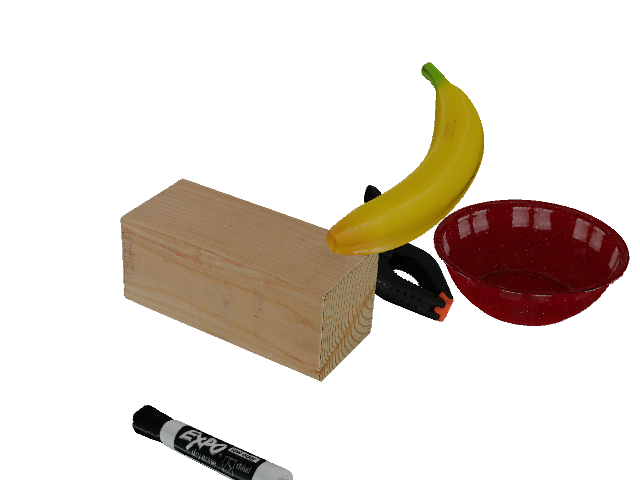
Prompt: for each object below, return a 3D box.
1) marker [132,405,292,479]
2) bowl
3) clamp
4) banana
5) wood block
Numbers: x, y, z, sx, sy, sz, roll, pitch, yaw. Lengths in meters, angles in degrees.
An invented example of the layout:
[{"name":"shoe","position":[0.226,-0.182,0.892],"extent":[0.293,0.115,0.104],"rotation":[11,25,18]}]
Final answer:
[{"name":"marker","position":[-0.067,0.123,0.629],"extent":[0.121,0.020,0.020],"rotation":[16,10,37]},{"name":"bowl","position":[0.174,0.025,0.903],"extent":[0.162,0.055,0.162],"rotation":[1,30,-1]},{"name":"clamp","position":[0.061,0.019,1.214],"extent":[0.164,0.036,0.210],"rotation":[-17,50,-36]},{"name":"banana","position":[0.070,-0.047,0.737],"extent":[0.070,0.037,0.197],"rotation":[20,49,11]},{"name":"wood block","position":[-0.063,0.030,0.923],"extent":[0.206,0.090,0.090],"rotation":[20,35,25]}]
